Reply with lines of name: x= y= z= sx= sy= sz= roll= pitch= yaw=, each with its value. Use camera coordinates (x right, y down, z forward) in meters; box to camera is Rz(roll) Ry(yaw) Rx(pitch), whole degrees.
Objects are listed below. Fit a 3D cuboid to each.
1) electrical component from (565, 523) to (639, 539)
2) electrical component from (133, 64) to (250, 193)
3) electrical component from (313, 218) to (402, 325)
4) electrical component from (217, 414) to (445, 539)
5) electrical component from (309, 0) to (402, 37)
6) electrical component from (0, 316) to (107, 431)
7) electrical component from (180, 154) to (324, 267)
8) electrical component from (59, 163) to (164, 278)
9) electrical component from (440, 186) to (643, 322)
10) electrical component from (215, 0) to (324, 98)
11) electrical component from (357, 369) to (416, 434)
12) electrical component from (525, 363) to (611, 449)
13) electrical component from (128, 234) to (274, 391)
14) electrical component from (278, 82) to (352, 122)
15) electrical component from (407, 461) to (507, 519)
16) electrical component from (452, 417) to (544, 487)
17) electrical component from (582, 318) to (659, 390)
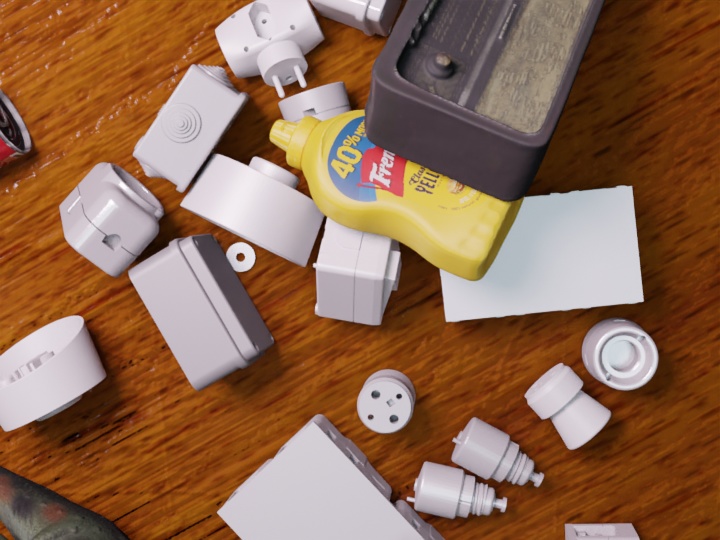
electrical component: x=0.193 y=0.253 z=0.805 sx=0.062 sy=0.150 sz=0.089 roll=-2 pitch=92 yaw=6
electrical component: x=-0.132 y=-0.113 z=0.843 sx=0.048 sy=0.099 sz=0.099 roll=34 pitch=96 yaw=-9
electrical component: x=0.000 y=0.000 z=0.843 sx=0.061 sy=0.096 sz=0.061 roll=9 pitch=60 yaw=4
electrical component: x=-0.008 y=0.220 z=0.865 sx=0.105 sy=0.060 sz=0.186 roll=-43 pitch=89 yaw=5
electrical component: x=0.011 y=-0.246 z=0.836 sx=0.057 sy=0.078 sz=0.113 roll=22 pitch=94 yaw=6
electrical component: x=-0.256 y=0.084 z=0.863 sx=0.099 sy=0.099 sz=0.064 roll=-27 pitch=96 yaw=5
electrical component: x=-0.078 y=-0.053 z=0.839 sx=0.108 sy=0.108 sz=0.060 roll=26 pitch=88 yaw=3
electrical component: x=-0.196 y=-0.044 z=0.850 sx=0.059 sy=0.095 sz=0.054 roll=-47 pitch=119 yaw=5
electrical component: x=0.137 y=-0.013 z=0.843 sx=0.150 sy=0.062 sz=0.089 roll=-6 pitch=92 yaw=5
electrical component: x=-0.066 y=-0.173 z=0.856 sx=0.077 sy=0.043 sz=0.079 roll=-24 pitch=69 yaw=5
electrical component: x=0.021 y=0.105 z=0.861 sx=0.045 sy=0.055 sz=0.045 roll=0 pitch=92 yaw=5
electrical component: x=0.165 y=0.108 z=0.855 sx=0.045 sy=0.045 sz=0.055 roll=-43 pitch=88 yaw=5
electrical component: x=-0.124 y=0.031 z=0.858 sx=0.057 sy=0.078 sz=0.113 roll=-30 pitch=90 yaw=8
electrical component: x=-0.032 y=-0.119 z=0.857 sx=0.055 sy=0.055 sz=0.047 roll=-18 pitch=95 yaw=5
electrical component: x=0.079 y=0.181 z=0.867 sx=0.078 sy=0.040 sz=0.040 roll=12 pitch=93 yaw=4
electrical component: x=0.110 y=0.150 z=0.863 sx=0.078 sy=0.040 sz=0.040 roll=28 pitch=94 yaw=3
electrical component: x=0.206 y=0.067 z=0.849 sx=0.055 sy=0.047 sz=0.055 roll=0 pitch=92 yaw=5
